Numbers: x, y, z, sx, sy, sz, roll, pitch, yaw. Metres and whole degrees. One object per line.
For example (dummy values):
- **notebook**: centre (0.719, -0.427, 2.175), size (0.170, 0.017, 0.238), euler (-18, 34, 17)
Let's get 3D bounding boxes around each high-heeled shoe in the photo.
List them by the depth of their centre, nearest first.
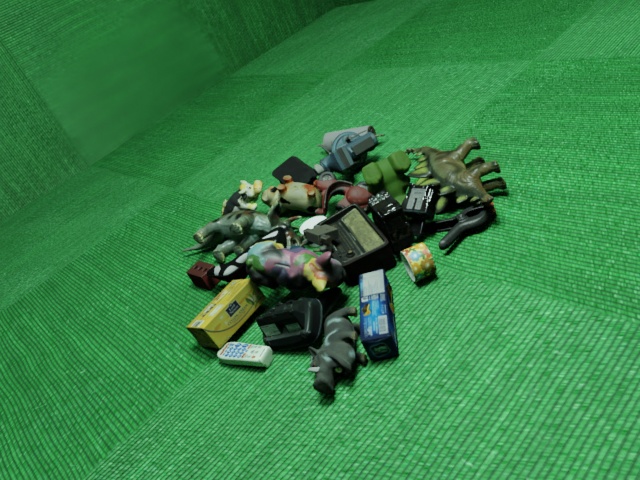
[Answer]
- **high-heeled shoe**: centre (-0.191, 0.036, 1.364), size (0.249, 0.086, 0.145), euler (1, 71, 35)

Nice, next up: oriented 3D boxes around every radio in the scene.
- **radio**: centre (0.079, 0.008, 1.305), size (0.131, 0.073, 0.230), euler (-27, 32, -3)

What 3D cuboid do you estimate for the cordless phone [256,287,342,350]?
- **cordless phone**: centre (-0.039, 0.156, 1.182), size (0.147, 0.088, 0.184), euler (-18, 14, 35)

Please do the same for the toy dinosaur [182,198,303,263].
- **toy dinosaur**: centre (-0.228, -0.033, 1.548), size (0.405, 0.131, 0.192), euler (0, 28, 41)

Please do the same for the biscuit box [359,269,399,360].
- **biscuit box**: centre (0.117, 0.147, 1.086), size (0.059, 0.062, 0.203), euler (-16, 33, 14)

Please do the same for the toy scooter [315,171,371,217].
- **toy scooter**: centre (0.059, -0.108, 1.463), size (0.184, 0.075, 0.135), euler (20, 61, 15)

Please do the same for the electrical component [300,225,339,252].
- **electrical component**: centre (-0.001, -0.004, 1.278), size (0.078, 0.045, 0.102), euler (-20, 24, -39)

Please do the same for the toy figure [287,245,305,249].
- **toy figure**: centre (-0.107, 0.055, 1.385), size (0.155, 0.057, 0.064), euler (-18, -5, 15)

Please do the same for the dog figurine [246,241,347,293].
- **dog figurine**: centre (-0.051, 0.062, 1.189), size (0.219, 0.191, 0.108), euler (-4, 71, 65)

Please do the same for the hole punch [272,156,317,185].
- **hole punch**: centre (-0.078, -0.185, 1.705), size (0.116, 0.092, 0.142), euler (37, 60, 23)

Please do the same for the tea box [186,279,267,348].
- **tea box**: centre (-0.218, 0.170, 1.260), size (0.169, 0.068, 0.098), euler (-45, 22, -31)

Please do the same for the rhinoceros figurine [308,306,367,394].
- **rhinoceros figurine**: centre (0.030, 0.210, 1.044), size (0.112, 0.073, 0.190), euler (-11, 34, 20)

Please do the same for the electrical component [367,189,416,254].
- **electrical component**: centre (0.167, -0.036, 1.250), size (0.058, 0.134, 0.115), euler (-26, 29, -2)

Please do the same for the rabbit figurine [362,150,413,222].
- **rabbit figurine**: centre (0.181, -0.113, 1.360), size (0.121, 0.170, 0.159), euler (-24, -9, -9)

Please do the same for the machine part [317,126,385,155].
- **machine part**: centre (0.098, -0.331, 1.786), size (0.243, 0.079, 0.079), euler (-2, 38, 30)

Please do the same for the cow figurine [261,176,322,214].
- **cow figurine**: centre (-0.083, -0.120, 1.583), size (0.195, 0.127, 0.085), euler (8, 43, 21)

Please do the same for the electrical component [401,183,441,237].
- **electrical component**: centre (0.229, -0.071, 1.259), size (0.075, 0.047, 0.119), euler (13, 78, 40)

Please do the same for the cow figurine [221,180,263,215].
- **cow figurine**: centre (-0.235, -0.123, 1.623), size (0.068, 0.098, 0.167), euler (-88, 22, -51)

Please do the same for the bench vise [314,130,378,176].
- **bench vise**: centre (0.062, -0.255, 1.673), size (0.223, 0.128, 0.241), euler (-44, 14, -11)

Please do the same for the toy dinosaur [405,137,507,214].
- **toy dinosaur**: centre (0.330, -0.177, 1.381), size (0.199, 0.105, 0.472), euler (-26, 26, 6)
